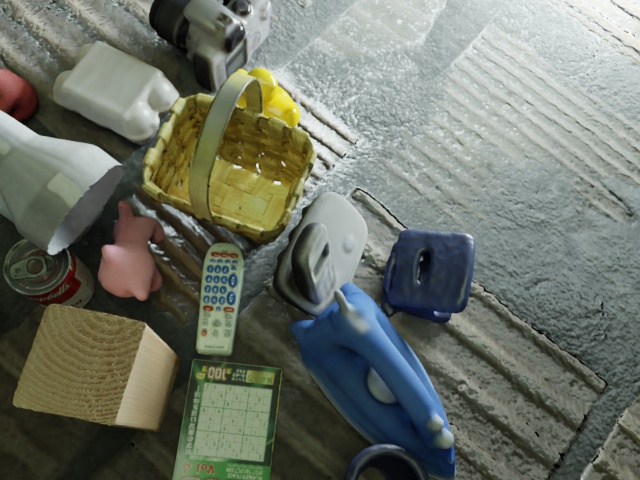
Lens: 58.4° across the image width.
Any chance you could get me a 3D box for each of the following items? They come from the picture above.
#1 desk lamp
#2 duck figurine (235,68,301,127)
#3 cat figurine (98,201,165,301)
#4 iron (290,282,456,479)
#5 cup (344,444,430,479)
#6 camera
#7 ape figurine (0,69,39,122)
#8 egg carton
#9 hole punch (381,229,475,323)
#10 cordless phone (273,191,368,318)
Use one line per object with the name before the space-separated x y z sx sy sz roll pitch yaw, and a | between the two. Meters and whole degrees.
desk lamp | -0.315 -0.063 0.637 0.203 0.213 0.118 32 71 6
duck figurine | -0.075 -0.193 0.774 0.104 0.086 0.077 29 70 5
cat figurine | -0.224 0.017 0.668 0.067 0.118 0.128 -5 71 -7
iron | 0.081 0.161 0.635 0.119 0.141 0.258 -37 78 -16
cup | 0.069 0.281 0.616 0.092 0.095 0.117 -15 73 -10
camera | -0.158 -0.307 0.798 0.136 0.101 0.143 32 71 6
ape figurine | -0.413 -0.193 0.738 0.076 0.092 0.078 -1 71 -6
egg carton | -0.270 -0.196 0.765 0.150 0.069 0.107 26 70 4
hole punch | 0.132 0.043 0.708 0.101 0.091 0.109 13 70 -1
cordless phone | 0.006 0.002 0.660 0.094 0.185 0.148 22 70 3
